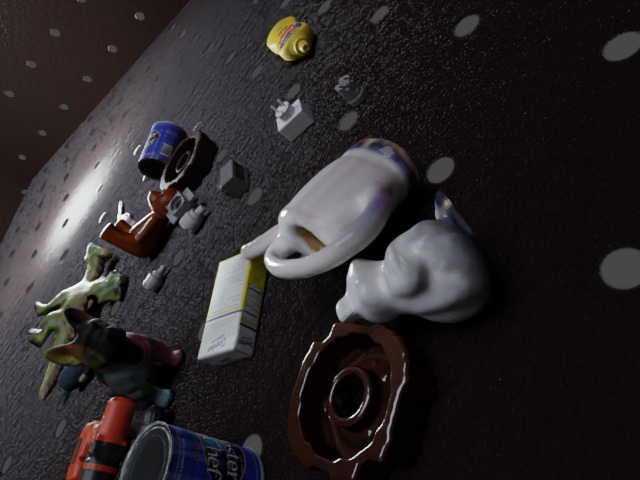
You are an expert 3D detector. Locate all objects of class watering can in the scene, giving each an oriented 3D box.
[{"bbox_3d":[0.002,-0.036,0.710,0.227,0.103,0.347,-44,17,-17],"label":"watering can"}]

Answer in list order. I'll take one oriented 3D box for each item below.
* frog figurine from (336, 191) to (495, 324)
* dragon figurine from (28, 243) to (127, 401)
[{"bbox_3d":[0.093,0.047,0.534,0.160,0.124,0.135,-35,-25,-3],"label":"frog figurine"},{"bbox_3d":[-0.580,0.167,1.271,0.241,0.419,0.120,-36,-46,12],"label":"dragon figurine"}]
